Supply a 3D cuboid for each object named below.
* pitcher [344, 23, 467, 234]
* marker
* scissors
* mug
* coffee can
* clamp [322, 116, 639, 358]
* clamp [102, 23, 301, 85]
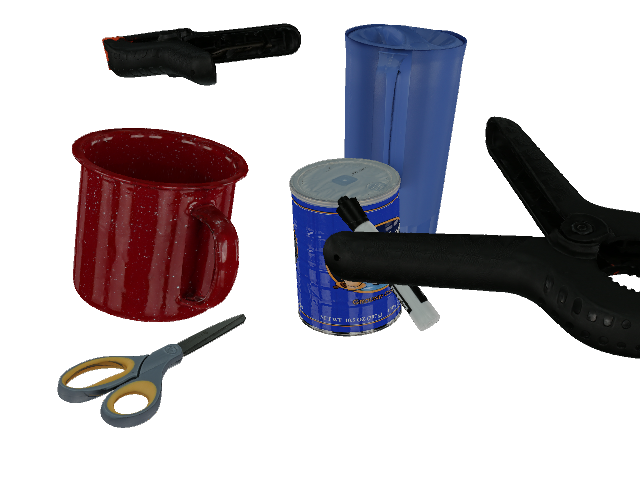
[{"bbox_3d":[0.084,-0.114,1.198,0.149,0.243,0.145,-11,26,-30],"label":"pitcher"},{"bbox_3d":[0.049,0.015,0.813,0.020,0.121,0.020,-31,-17,-11],"label":"marker"},{"bbox_3d":[-0.129,0.114,0.939,0.201,0.016,0.096,-14,37,-32],"label":"scissors"},{"bbox_3d":[-0.082,-0.004,0.571,0.093,0.081,0.117,-11,30,-43],"label":"mug"},{"bbox_3d":[0.026,0.005,1.016,0.103,0.140,0.103,-2,26,1],"label":"coffee can"},{"bbox_3d":[0.117,0.011,0.529,0.164,0.036,0.210,-31,47,-32],"label":"clamp"},{"bbox_3d":[-0.103,-0.154,0.864,0.172,0.039,0.120,15,25,42],"label":"clamp"}]
